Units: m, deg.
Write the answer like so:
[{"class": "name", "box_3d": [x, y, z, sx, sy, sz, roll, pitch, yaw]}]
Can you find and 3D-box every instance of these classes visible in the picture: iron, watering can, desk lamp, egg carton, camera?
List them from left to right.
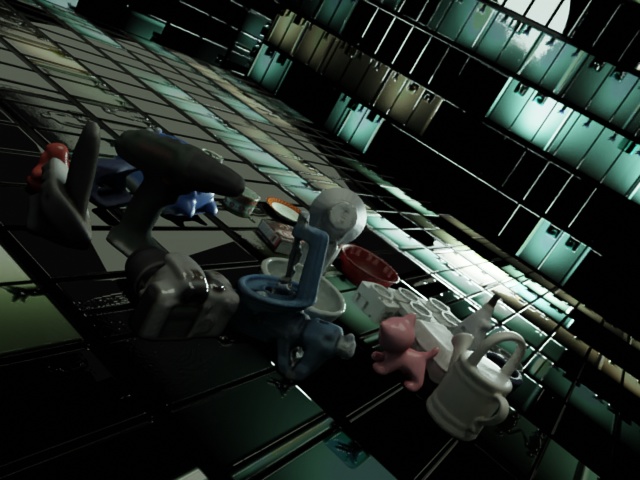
[{"class": "iron", "box_3d": [-0.312, -0.152, 1.163, 0.257, 0.141, 0.119, 36, 18, 17]}, {"class": "camera", "box_3d": [-0.202, 0.062, 0.809, 0.144, 0.100, 0.136, 9, 27, -50]}, {"class": "desk lamp", "box_3d": [0.010, 0.004, 1.134, 0.118, 0.213, 0.203, 29, 17, -4]}, {"class": "egg carton", "box_3d": [0.232, 0.221, 1.136, 0.108, 0.069, 0.150, 15, 23, -41]}, {"class": "watering can", "box_3d": [0.265, 0.226, 0.961, 0.101, 0.194, 0.172, 12, 24, -45]}]

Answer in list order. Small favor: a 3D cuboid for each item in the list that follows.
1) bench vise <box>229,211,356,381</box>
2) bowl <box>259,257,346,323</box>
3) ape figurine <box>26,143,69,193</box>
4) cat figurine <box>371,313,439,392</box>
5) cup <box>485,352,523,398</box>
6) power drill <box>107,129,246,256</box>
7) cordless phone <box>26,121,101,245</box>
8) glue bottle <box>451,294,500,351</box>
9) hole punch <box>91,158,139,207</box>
[{"class": "bench vise", "box_3d": [-0.023, 0.080, 0.852, 0.207, 0.219, 0.121, 30, 17, -2]}, {"class": "bowl", "box_3d": [-0.043, 0.105, 0.998, 0.167, 0.074, 0.167, 28, 17, -9]}, {"class": "ape figurine", "box_3d": [-0.440, -0.118, 0.940, 0.076, 0.092, 0.078, 32, 17, 6]}, {"class": "cat figurine", "box_3d": [0.147, 0.187, 1.008, 0.128, 0.117, 0.067, 28, 17, -7]}, {"class": "cup", "box_3d": [0.325, 0.272, 1.102, 0.091, 0.095, 0.118, 33, 17, 7]}, {"class": "power drill", "box_3d": [-0.245, -0.065, 0.911, 0.229, 0.208, 0.076, 35, 17, 14]}, {"class": "cordless phone", "box_3d": [-0.362, -0.100, 0.857, 0.094, 0.185, 0.147, 17, 21, -37]}, {"class": "glue bottle", "box_3d": [0.331, 0.186, 1.220, 0.037, 0.173, 0.078, 22, 19, -26]}, {"class": "hole punch", "box_3d": [-0.387, -0.122, 1.039, 0.101, 0.091, 0.109, 33, 17, 8]}]
